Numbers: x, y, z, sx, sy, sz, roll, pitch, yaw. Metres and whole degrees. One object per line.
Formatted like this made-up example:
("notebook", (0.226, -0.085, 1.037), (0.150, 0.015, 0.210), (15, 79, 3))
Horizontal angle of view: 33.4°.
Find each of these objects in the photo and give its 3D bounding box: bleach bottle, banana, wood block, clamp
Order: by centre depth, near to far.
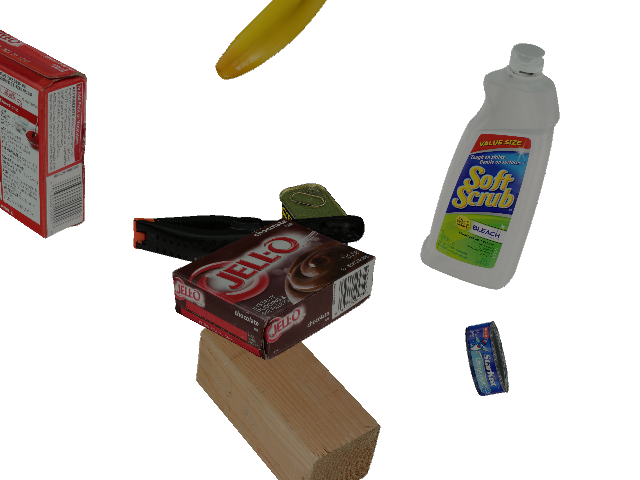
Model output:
("banana", (-0.026, -0.204, 0.908), (0.070, 0.197, 0.037), (-17, -55, 38))
("clamp", (-0.059, 0.002, 0.925), (0.210, 0.036, 0.164), (2, 13, -4))
("bleach bottle", (0.169, -0.075, 1.043), (0.103, 0.251, 0.068), (21, 38, 19))
("wood block", (-0.039, 0.176, 1.157), (0.090, 0.090, 0.206), (-22, 50, -32))

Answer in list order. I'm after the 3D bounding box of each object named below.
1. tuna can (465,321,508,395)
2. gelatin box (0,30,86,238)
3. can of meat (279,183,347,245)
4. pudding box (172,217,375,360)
("tuna can", (0.198, 0.141, 1.267), (0.034, 0.086, 0.086), (-12, -3, 14))
("gelatin box", (-0.155, -0.057, 0.553), (0.073, 0.089, 0.030), (29, 37, 29))
("can of meat", (-0.007, -0.002, 1.218), (0.057, 0.084, 0.102), (-14, 39, -20))
("pudding box", (-0.031, 0.030, 0.736), (0.090, 0.039, 0.113), (24, 34, 35))
